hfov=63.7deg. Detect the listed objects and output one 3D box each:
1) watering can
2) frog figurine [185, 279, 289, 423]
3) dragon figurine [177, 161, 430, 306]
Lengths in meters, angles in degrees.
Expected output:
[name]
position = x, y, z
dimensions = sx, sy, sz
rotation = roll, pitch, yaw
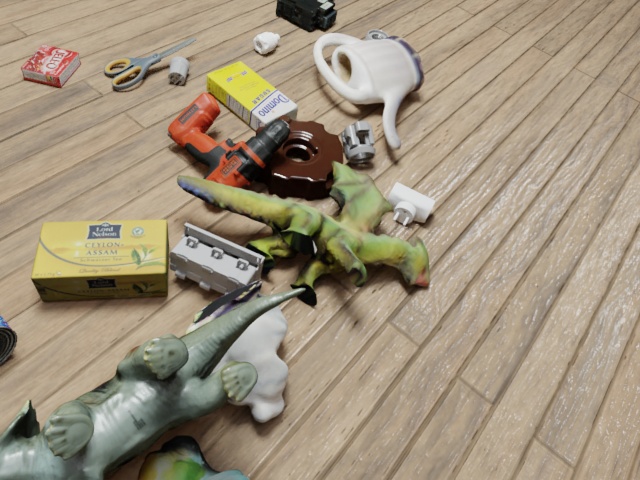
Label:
[watering can]
position = 0.130, -0.331, 1.093
dimensions = 0.226, 0.353, 0.101
rotation = -21, -27, -27
[frog figurine]
position = -0.094, 0.149, 0.675
dimensions = 0.121, 0.158, 0.139
rotation = -18, 15, 48
[dragon figurine]
position = 0.003, -0.041, 0.824
dimensions = 0.411, 0.119, 0.247
rotation = 37, 46, 5
